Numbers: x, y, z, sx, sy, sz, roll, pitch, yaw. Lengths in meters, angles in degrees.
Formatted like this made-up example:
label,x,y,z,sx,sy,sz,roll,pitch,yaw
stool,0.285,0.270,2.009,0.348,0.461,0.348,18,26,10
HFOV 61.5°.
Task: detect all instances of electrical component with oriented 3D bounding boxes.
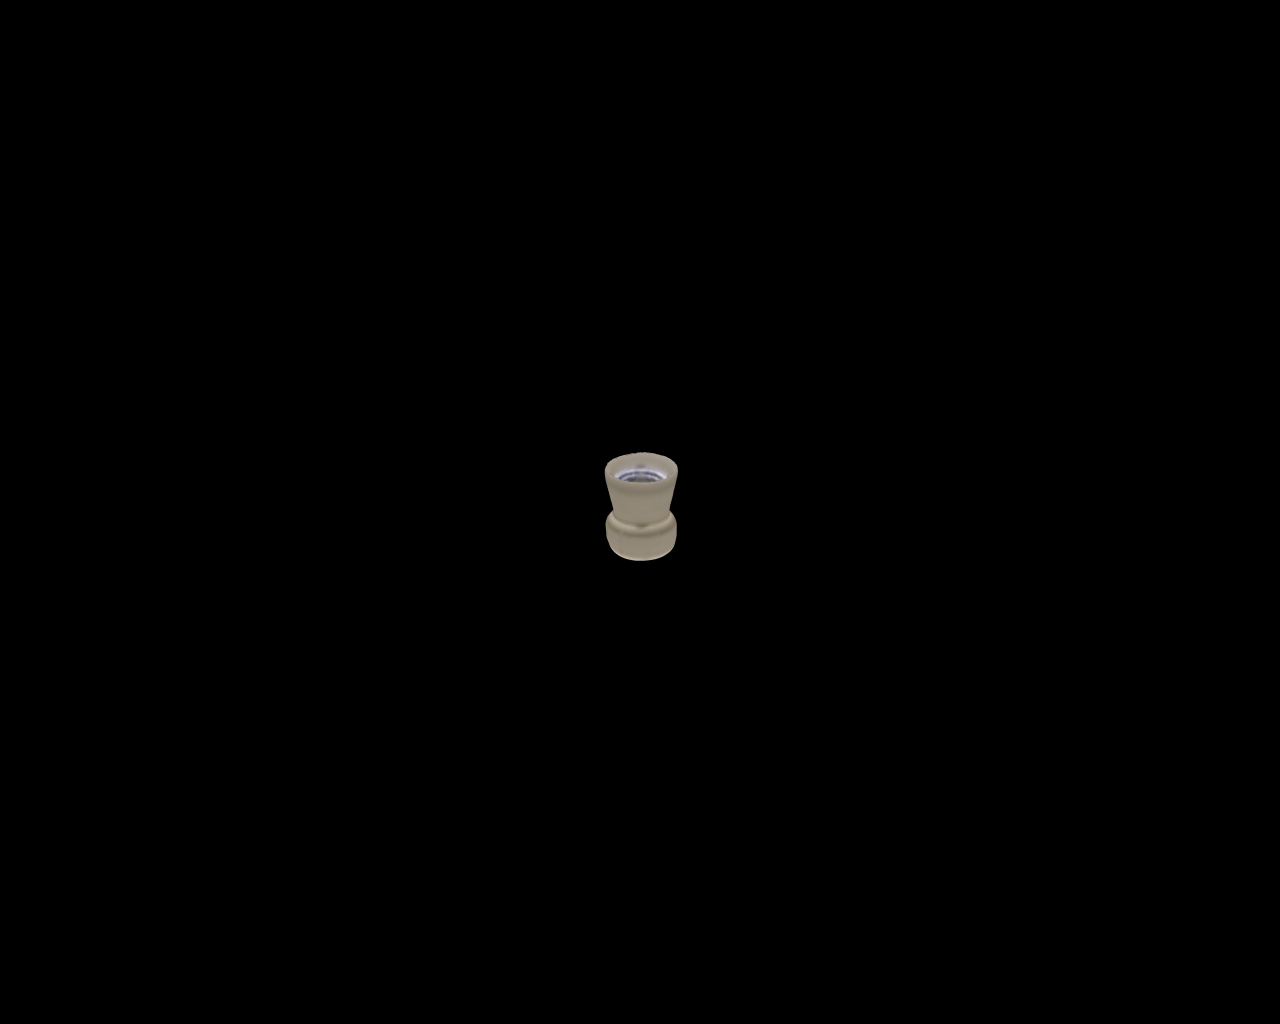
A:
label,x,y,z,sx,sy,sz,roll,pitch,yaw
electrical component,0.001,-0.003,0.650,0.045,0.055,0.045,0,28,0
